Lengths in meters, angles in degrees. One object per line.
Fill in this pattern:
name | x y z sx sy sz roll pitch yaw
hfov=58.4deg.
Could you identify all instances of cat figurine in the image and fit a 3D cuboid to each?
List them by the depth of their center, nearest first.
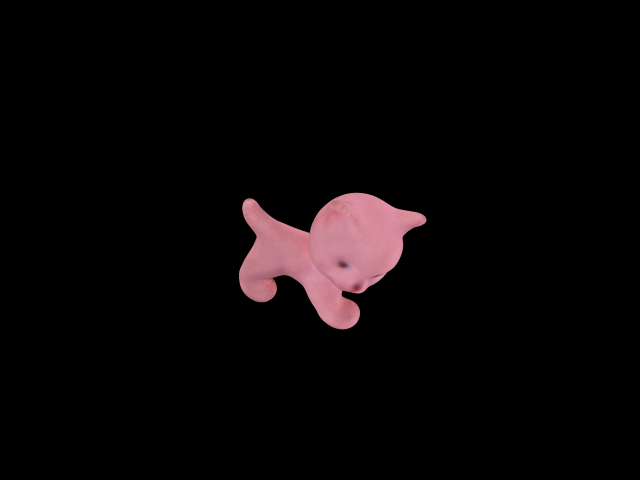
cat figurine | 0.004 0.001 0.400 0.127 0.118 0.067 15 54 12
